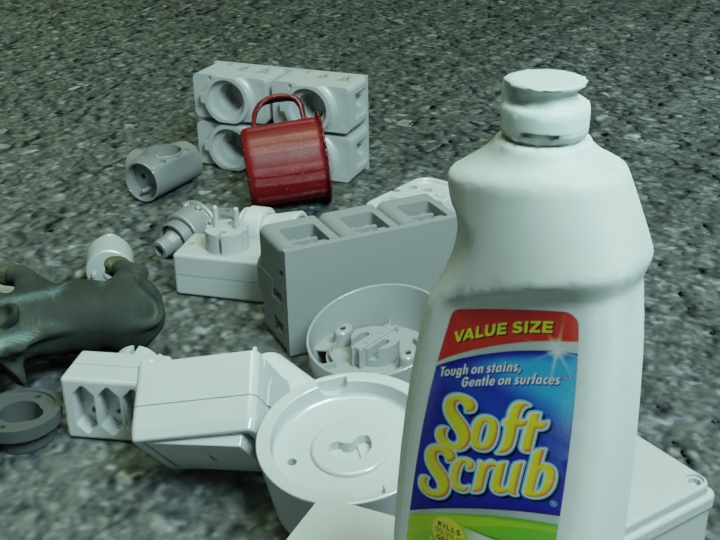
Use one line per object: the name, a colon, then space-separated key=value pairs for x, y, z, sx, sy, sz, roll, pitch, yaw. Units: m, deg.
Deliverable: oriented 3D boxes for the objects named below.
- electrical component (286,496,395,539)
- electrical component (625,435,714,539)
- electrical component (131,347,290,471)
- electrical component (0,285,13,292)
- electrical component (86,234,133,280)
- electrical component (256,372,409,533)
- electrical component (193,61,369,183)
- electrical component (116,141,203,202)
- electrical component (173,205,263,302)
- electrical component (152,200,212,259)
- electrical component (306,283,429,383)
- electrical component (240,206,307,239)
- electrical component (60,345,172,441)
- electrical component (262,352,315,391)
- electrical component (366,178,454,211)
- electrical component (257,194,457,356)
electrical component: x=0.042 y=0.183 z=0.503 sx=0.186 sy=0.060 sz=0.105 roll=10 pitch=28 yaw=23
electrical component: x=0.121 y=0.134 z=0.606 sx=0.109 sy=0.056 sz=0.109 roll=-17 pitch=30 yaw=-29
electrical component: x=-0.098 y=0.092 z=0.671 sx=0.096 sy=0.061 sz=0.061 roll=-8 pitch=61 yaw=15
electrical component: x=-0.256 y=0.029 z=0.861 sx=0.078 sy=0.040 sz=0.040 roll=-1 pitch=26 yaw=-1
electrical component: x=-0.220 y=-0.011 z=0.944 sx=0.040 sy=0.040 sz=0.078 roll=-6 pitch=26 yaw=-10
electrical component: x=-0.004 y=0.118 z=0.634 sx=0.108 sy=0.060 sz=0.108 roll=-4 pitch=35 yaw=3
electrical component: x=-0.088 y=-0.162 z=1.179 sx=0.186 sy=0.105 sz=0.060 roll=9 pitch=28 yaw=21
electrical component: x=-0.222 y=-0.108 z=1.142 sx=0.079 sy=0.044 sz=0.077 roll=13 pitch=29 yaw=26
electrical component: x=-0.112 y=-0.019 z=0.914 sx=0.083 sy=0.075 sz=0.047 roll=6 pitch=26 yaw=14
electrical component: x=-0.162 y=-0.032 z=0.982 sx=0.048 sy=0.048 sz=0.062 roll=16 pitch=38 yaw=32
electrical component: x=0.012 y=0.058 z=0.761 sx=0.099 sy=0.064 sz=0.099 roll=-1 pitch=26 yaw=0
electrical component: x=-0.079 y=-0.035 z=0.981 sx=0.055 sy=0.045 sz=0.045 roll=8 pitch=27 yaw=19
electrical component: x=-0.160 y=0.078 z=0.747 sx=0.066 sy=0.047 sz=0.076 roll=3 pitch=26 yaw=9
electrical component: x=-0.043 y=0.091 z=0.720 sx=0.043 sy=0.043 sz=0.081 roll=-19 pitch=31 yaw=-32
electrical component: x=0.050 y=-0.039 z=0.968 sx=0.054 sy=0.059 sz=0.095 roll=19 pitch=32 yaw=35
electrical component: x=0.000 y=0.000 z=0.854 sx=0.150 sy=0.089 sz=0.062 roll=-12 pitch=28 yaw=-22
